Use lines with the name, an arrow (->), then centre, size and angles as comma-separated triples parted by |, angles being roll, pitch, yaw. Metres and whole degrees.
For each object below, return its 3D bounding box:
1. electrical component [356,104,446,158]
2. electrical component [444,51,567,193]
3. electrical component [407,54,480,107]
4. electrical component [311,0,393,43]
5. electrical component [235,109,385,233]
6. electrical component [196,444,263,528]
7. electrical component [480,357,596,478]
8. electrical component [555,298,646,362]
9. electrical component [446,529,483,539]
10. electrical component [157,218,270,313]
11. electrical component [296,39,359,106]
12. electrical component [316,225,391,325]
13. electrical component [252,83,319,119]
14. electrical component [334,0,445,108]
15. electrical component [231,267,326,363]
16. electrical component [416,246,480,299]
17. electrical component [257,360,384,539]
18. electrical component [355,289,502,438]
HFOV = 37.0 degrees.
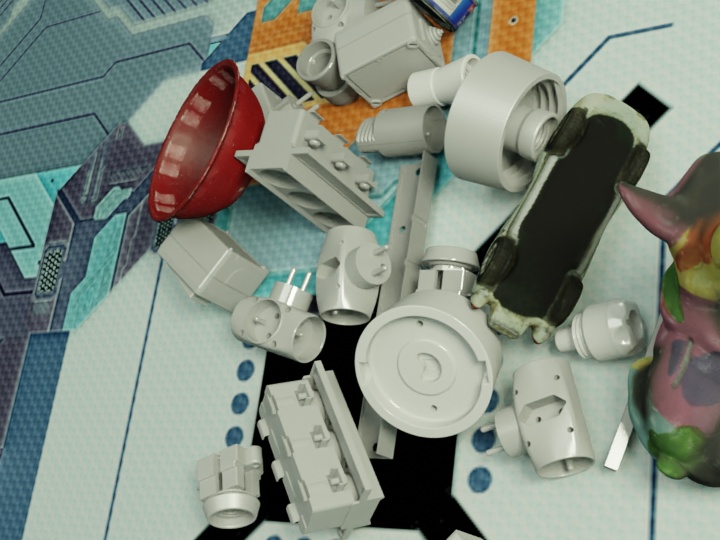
electrical component -> 0.032, -0.123, 0.959 | 0.081, 0.043, 0.043 | -1, 69, 34
electrical component -> 0.123, -0.113, 0.855 | 0.060, 0.108, 0.108 | 25, 85, 33
electrical component -> 0.075, -0.163, 0.950 | 0.065, 0.044, 0.044 | -5, 67, 38
electrical component -> -0.003, -0.244, 1.037 | 0.079, 0.044, 0.077 | -2, 69, 34
electrical component -> -0.039, -0.086, 0.941 | 0.079, 0.121, 0.063 | 2, 68, 35
electrical component -> -0.110, 0.186, 0.917 | 0.066, 0.048, 0.055 | -26, 50, 23
electrical component -> 0.125, 0.114, 0.789 | 0.079, 0.043, 0.077 | -24, 58, 24
electrical component -> 0.174, 0.046, 0.787 | 0.062, 0.043, 0.043 | -17, 60, 37
electrical component -> 0.090, 0.231, 0.756 | 0.055, 0.050, 0.089 | -48, 51, 7
electrical component -> -0.145, -0.008, 1.017 | 0.061, 0.062, 0.096 | -52, 51, 4
electrical component -> -0.027, -0.187, 1.021 | 0.045, 0.055, 0.045 | -14, 62, 29
electrical component -> 0.000, 0.000, 0.917 | 0.079, 0.043, 0.077 | -25, 54, 51
electrical component -> -0.072, -0.143, 1.037 | 0.076, 0.047, 0.083 | -34, 54, 18
electrical component -> 0.032, -0.204, 0.984 | 0.096, 0.062, 0.061 | -23, 58, 24
electrical component -> -0.066, 0.035, 0.955 | 0.077, 0.044, 0.079 | 15, 78, 38
electrical component -> 0.072, 0.012, 0.871 | 0.066, 0.048, 0.055 | 0, 77, 34
electrical component -> -0.035, 0.146, 0.864 | 0.078, 0.063, 0.121 | 110, 145, -46
electrical component -> 0.057, 0.067, 0.826 | 0.108, 0.060, 0.108 | 8, 112, 20
